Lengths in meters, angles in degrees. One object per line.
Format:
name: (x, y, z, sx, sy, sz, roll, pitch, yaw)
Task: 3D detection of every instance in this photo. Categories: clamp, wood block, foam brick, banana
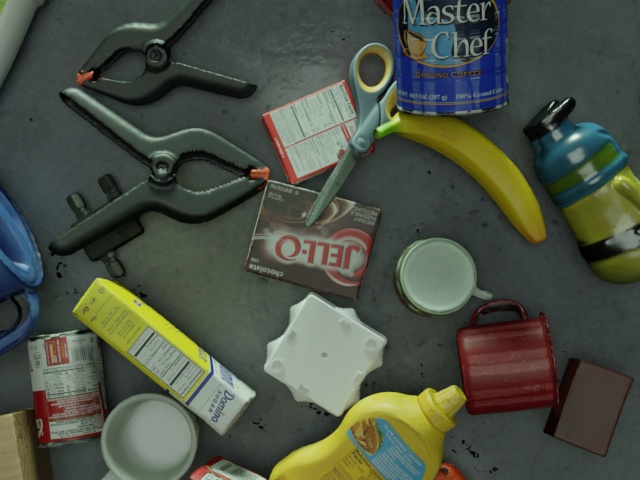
clamp: (-0.151, -0.187, 1.027, 0.171, 0.039, 0.120, -7, 86, 1)
wood block: (-0.362, 0.218, 0.982, 0.206, 0.091, 0.090, -10, 86, 1)
clamp: (-0.155, -0.072, 1.012, 0.210, 0.036, 0.164, -5, 76, -8)
foam brick: (0.247, 0.154, 0.987, 0.053, 0.051, 0.078, 21, 87, 4)
banana: (0.139, -0.071, 1.001, 0.197, 0.037, 0.069, 31, 70, -12)

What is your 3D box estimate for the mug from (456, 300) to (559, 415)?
mug: (0.169, 0.106, 0.981, 0.081, 0.093, 0.117, -8, 56, 6)

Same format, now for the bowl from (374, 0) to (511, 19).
bowl: (0.119, -0.280, 1.017, 0.162, 0.055, 0.162, 0, 86, 2)

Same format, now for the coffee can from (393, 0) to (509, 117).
coffee can: (0.116, -0.189, 0.948, 0.103, 0.103, 0.140, -4, 108, 1)

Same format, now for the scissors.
scissors: (0.029, -0.108, 0.994, 0.201, 0.016, 0.096, -41, 92, -21)

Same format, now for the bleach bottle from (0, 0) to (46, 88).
bleach bottle: (-0.353, -0.142, 1.020, 0.102, 0.068, 0.251, 20, 90, 3)

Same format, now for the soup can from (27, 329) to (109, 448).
soup can: (-0.233, 0.137, 0.994, 0.068, 0.068, 0.102, -8, 85, 1)

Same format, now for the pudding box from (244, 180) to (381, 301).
pudding box: (-0.007, 0.001, 1.010, 0.113, 0.039, 0.090, 15, 88, 3)

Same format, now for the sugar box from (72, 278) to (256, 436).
sugar box: (-0.140, 0.105, 0.981, 0.176, 0.093, 0.048, 36, 88, 3)

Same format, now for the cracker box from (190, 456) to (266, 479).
cracker box: (-0.065, 0.324, 0.937, 0.164, 0.072, 0.214, 23, 102, 16)

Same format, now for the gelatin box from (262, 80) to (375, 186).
gelatin box: (-0.001, -0.101, 1.021, 0.089, 0.030, 0.073, -23, 86, -3)

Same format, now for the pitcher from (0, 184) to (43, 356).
pitcher: (-0.383, 0.048, 0.978, 0.243, 0.145, 0.149, -29, 43, 3)

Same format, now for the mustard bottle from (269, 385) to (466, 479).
mustard bottle: (0.052, 0.193, 0.962, 0.192, 0.058, 0.096, -40, 95, 15)

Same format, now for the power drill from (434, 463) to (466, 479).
power drill: (0.106, 0.328, 0.979, 0.187, 0.057, 0.184, -39, 82, -4)
